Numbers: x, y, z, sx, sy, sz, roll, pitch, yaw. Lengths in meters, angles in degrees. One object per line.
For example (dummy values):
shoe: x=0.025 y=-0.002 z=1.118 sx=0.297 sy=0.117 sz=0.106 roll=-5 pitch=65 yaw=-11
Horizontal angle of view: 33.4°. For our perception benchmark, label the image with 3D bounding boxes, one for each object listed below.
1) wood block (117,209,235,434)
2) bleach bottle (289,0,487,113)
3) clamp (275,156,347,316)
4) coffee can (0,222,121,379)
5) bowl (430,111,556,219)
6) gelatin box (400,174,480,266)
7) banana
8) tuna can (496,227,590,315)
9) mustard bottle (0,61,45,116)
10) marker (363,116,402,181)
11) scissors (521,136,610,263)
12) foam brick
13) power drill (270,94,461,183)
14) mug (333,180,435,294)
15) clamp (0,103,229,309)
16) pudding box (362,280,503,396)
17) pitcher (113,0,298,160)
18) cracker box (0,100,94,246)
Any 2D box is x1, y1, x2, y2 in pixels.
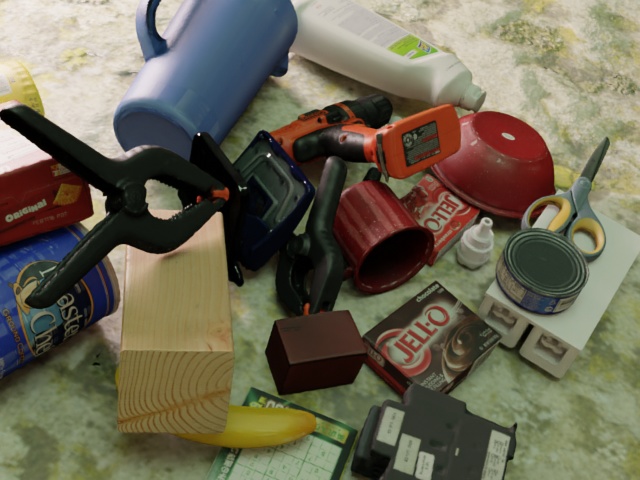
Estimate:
wood block: x=-0.127 y=0.065 z=0.932 sx=0.090 sy=0.090 sz=0.206 roll=3 pitch=34 yaw=-10
bleach bottle: x=0.078 y=-0.214 z=1.262 sx=0.251 sy=0.068 sz=0.102 roll=31 pitch=46 yaw=20
clamp: x=-0.007 y=0.001 z=1.049 sx=0.039 sy=0.120 sz=0.171 roll=16 pitch=45 yaw=-41
coffee can: x=-0.262 y=0.053 z=0.935 sx=0.140 sy=0.103 sz=0.103 roll=-32 pitch=64 yaw=-34
bowl: x=0.202 y=-0.096 z=1.198 sx=0.162 sy=0.055 sz=0.162 roll=13 pitch=39 yaw=-11
gelatin box: x=0.119 y=-0.023 z=1.148 sx=0.073 sy=0.030 sz=0.089 roll=37 pitch=52 yaw=17
banana: x=-0.103 y=0.145 z=0.929 sx=0.198 sy=0.037 sz=0.069 roll=20 pitch=54 yaw=14
tuna can: x=0.216 y=0.031 z=1.041 sx=0.086 sy=0.034 sz=0.086 roll=7 pitch=49 yaw=-9
mustard bottle: x=-0.386 y=-0.129 z=1.090 sx=0.191 sy=0.058 sz=0.096 roll=-15 pitch=55 yaw=-26
marker: x=0.072 y=-0.097 z=1.207 sx=0.020 sy=0.020 sz=0.121 roll=21 pitch=48 yaw=4
scissors: x=0.290 y=-0.041 z=1.135 sx=0.096 sy=0.016 sz=0.201 roll=42 pitch=53 yaw=19
foam brick: x=-0.005 y=0.104 z=0.993 sx=0.078 sy=0.051 sz=0.053 roll=-6 pitch=51 yaw=-20
power drill: x=0.057 y=-0.114 z=1.137 sx=0.184 sy=0.057 sz=0.188 roll=-28 pitch=23 yaw=-35
mug: x=0.046 y=0.000 z=1.079 sx=0.117 sy=0.093 sz=0.081 roll=-32 pitch=55 yaw=-4
clamp: x=-0.168 y=-0.023 z=0.897 sx=0.209 sy=0.036 sz=0.164 roll=4 pitch=79 yaw=-40
pudding box: x=0.106 y=0.102 z=1.031 sx=0.090 sy=0.039 sz=0.113 roll=42 pitch=52 yaw=21
pitcher: x=-0.133 y=-0.190 z=1.158 sx=0.149 sy=0.145 sz=0.242 roll=19 pitch=51 yaw=8
cracker box: x=-0.318 y=-0.054 z=0.968 sx=0.164 sy=0.072 sz=0.214 roll=-21 pitch=28 yaw=-23
